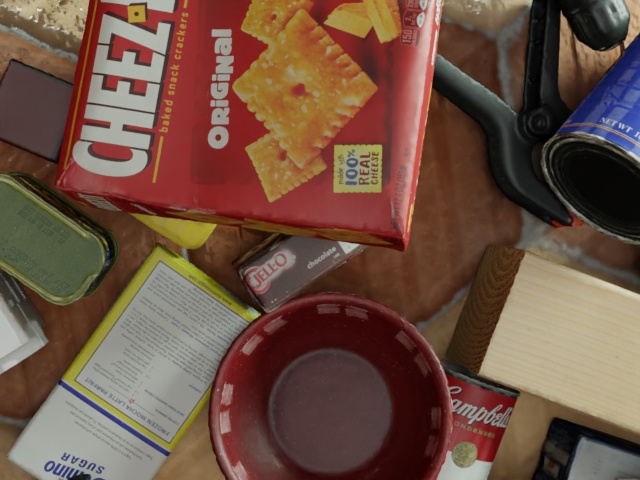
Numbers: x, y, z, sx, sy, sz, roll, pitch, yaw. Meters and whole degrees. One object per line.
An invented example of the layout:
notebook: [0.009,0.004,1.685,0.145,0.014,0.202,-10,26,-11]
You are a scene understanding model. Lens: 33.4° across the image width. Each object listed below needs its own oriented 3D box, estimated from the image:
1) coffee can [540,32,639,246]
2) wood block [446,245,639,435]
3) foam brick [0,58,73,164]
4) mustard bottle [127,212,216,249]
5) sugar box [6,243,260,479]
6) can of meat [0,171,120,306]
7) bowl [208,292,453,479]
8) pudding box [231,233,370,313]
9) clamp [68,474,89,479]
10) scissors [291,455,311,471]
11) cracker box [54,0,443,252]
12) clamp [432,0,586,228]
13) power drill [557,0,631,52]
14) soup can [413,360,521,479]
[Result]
coffee can: [0.232,-0.081,0.726,0.103,0.103,0.140,44,71,-7]
wood block: [0.208,0.081,0.754,0.206,0.090,0.091,20,90,-8]
foam brick: [-0.185,-0.083,0.708,0.051,0.078,0.053,22,88,-6]
mustard bottle: [-0.073,-0.096,0.729,0.096,0.058,0.191,33,88,1]
sugar box: [-0.126,0.099,0.739,0.093,0.048,0.176,36,91,-8]
can of meat: [-0.187,-0.002,0.707,0.102,0.084,0.057,35,88,-7]
bowl: [0.007,0.118,0.726,0.162,0.055,0.162,0,83,2]
pudding box: [-0.005,0.001,0.726,0.113,0.090,0.039,-33,98,-5]
clamp: [-0.177,0.272,0.732,0.210,0.036,0.164,-42,112,9]
scissors: [0.000,0.177,0.756,0.096,0.016,0.201,26,81,2]
cracker box: [-0.040,-0.090,0.658,0.214,0.072,0.164,8,83,6]
clamp: [0.138,-0.084,0.763,0.120,0.039,0.171,-18,92,-10]
power drill: [0.222,-0.247,0.749,0.187,0.057,0.184,-28,96,-12]
soup can: [0.092,0.143,0.754,0.068,0.068,0.102,20,91,-7]
